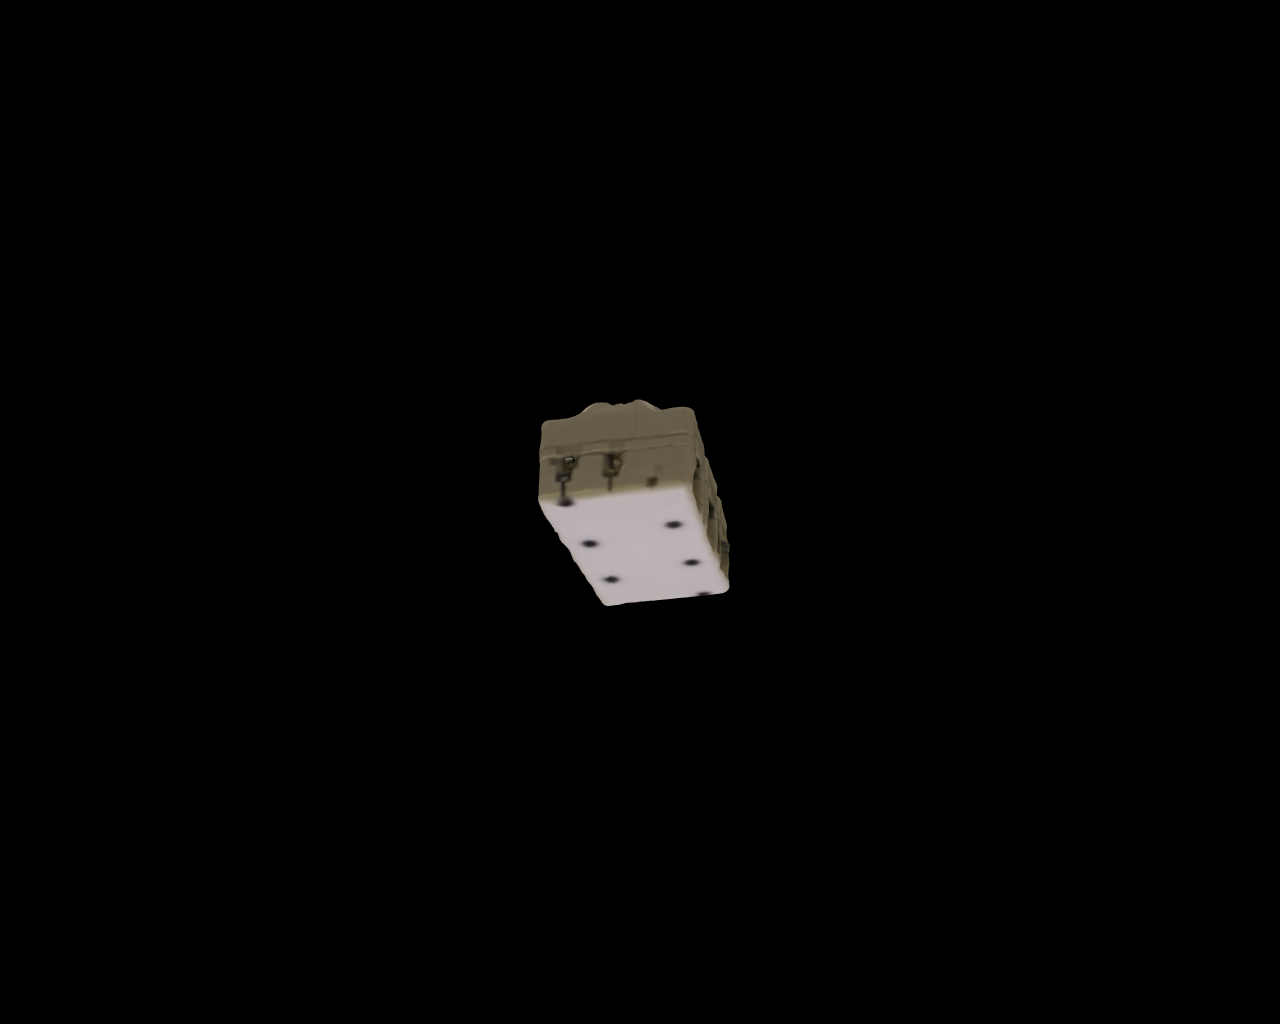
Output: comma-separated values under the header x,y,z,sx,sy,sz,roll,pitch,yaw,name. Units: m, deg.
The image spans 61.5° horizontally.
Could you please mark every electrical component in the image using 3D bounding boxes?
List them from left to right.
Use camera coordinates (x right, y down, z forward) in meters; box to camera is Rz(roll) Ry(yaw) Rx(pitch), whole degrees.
x,y,z,sx,sy,sz,roll,pitch,yaw,name
0.001,-0.003,0.650,0.089,0.062,0.150,-5,-28,10,electrical component
